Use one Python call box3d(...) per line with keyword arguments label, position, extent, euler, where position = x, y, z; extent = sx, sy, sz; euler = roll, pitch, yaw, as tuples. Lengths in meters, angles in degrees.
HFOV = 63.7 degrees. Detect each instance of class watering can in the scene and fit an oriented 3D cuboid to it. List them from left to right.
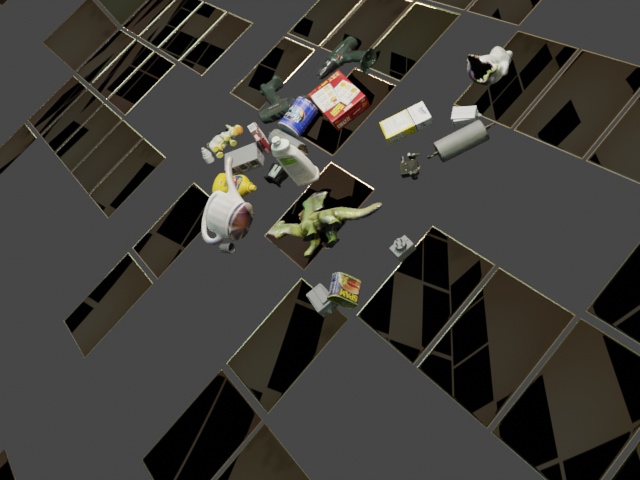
box3d(label="watering can", position=(-0.346, -0.136, 1.960), extent=(0.226, 0.103, 0.347), euler=(22, 93, 34))

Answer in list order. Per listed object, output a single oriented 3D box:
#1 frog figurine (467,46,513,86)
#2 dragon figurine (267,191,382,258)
box3d(label="frog figurine", position=(0.605, -0.617, 1.824), extent=(0.138, 0.120, 0.161), euler=(17, 35, 41))
box3d(label="dragon figurine", position=(0.005, -0.090, 1.793), extent=(0.409, 0.120, 0.248), euler=(-27, 46, 8))
